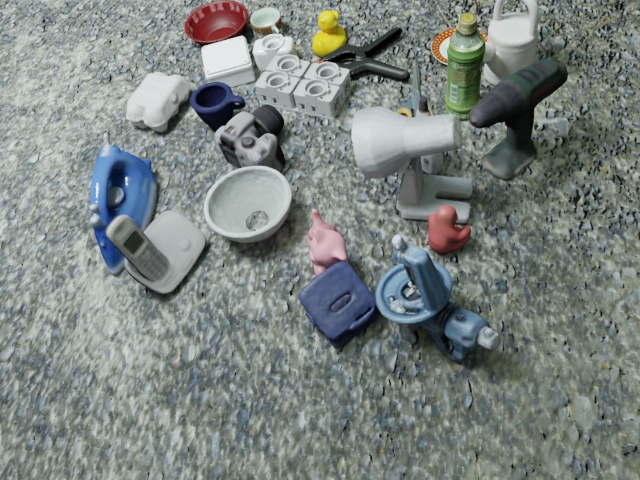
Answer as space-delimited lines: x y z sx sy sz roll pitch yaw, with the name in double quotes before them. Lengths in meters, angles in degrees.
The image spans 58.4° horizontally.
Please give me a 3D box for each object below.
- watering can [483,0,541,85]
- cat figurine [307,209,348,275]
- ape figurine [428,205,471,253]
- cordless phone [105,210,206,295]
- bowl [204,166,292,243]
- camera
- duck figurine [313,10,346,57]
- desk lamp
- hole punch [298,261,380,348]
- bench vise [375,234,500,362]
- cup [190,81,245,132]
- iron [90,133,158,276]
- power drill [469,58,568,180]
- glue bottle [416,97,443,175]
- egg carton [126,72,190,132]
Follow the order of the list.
"watering can" 0.384 -0.406 1.146 0.100 0.194 0.173 17 62 20
"cat figurine" 0.009 0.004 0.992 0.067 0.118 0.127 -17 56 -1
"ape figurine" 0.218 -0.025 0.988 0.076 0.092 0.077 -36 58 -13
"cordless phone" -0.291 -0.004 1.011 0.094 0.185 0.148 19 62 21
"bowl" -0.129 -0.055 1.082 0.167 0.075 0.167 -5 56 7
"camera" -0.127 -0.215 1.171 0.142 0.101 0.137 30 67 26
"duck figurine" 0.017 -0.488 1.333 0.077 0.086 0.105 19 62 21
"desk lamp" 0.166 -0.138 0.998 0.203 0.214 0.118 6 58 14
"hole punch" 0.034 0.104 0.937 0.109 0.091 0.100 -37 58 -14
"bench vise" 0.174 0.076 0.852 0.207 0.220 0.121 14 61 19
"cup" -0.208 -0.276 1.230 0.117 0.095 0.092 5 58 14
"iron" -0.401 -0.076 1.105 0.118 0.142 0.258 -7 56 6
"power drill" 0.343 -0.210 1.016 0.230 0.209 0.075 -41 59 -16
"glue bottle" 0.192 -0.196 1.056 0.037 0.173 0.078 -40 59 -15
"egg carton" -0.365 -0.315 1.300 0.107 0.069 0.150 14 61 19
